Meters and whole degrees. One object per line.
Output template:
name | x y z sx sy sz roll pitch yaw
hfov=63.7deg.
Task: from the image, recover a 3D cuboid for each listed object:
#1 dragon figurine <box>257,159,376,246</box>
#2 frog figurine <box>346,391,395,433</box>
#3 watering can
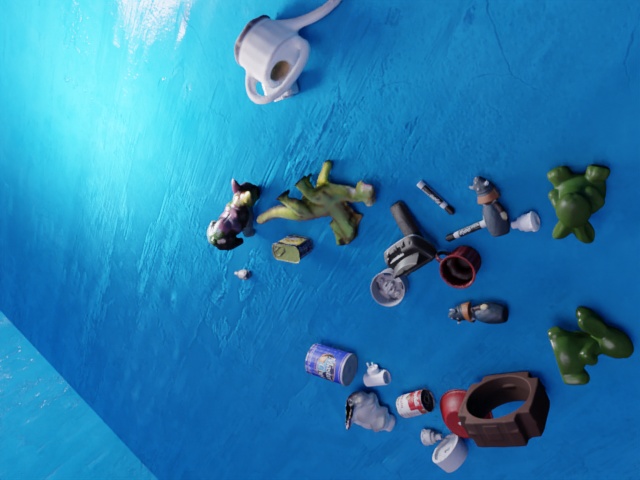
dragon figurine | 0.005 -0.075 1.500 0.242 0.124 0.404 49 130 -5
frog figurine | 0.166 0.559 1.680 0.159 0.124 0.135 4 108 -6
watering can | -0.099 -0.526 1.361 0.227 0.103 0.345 42 102 29
